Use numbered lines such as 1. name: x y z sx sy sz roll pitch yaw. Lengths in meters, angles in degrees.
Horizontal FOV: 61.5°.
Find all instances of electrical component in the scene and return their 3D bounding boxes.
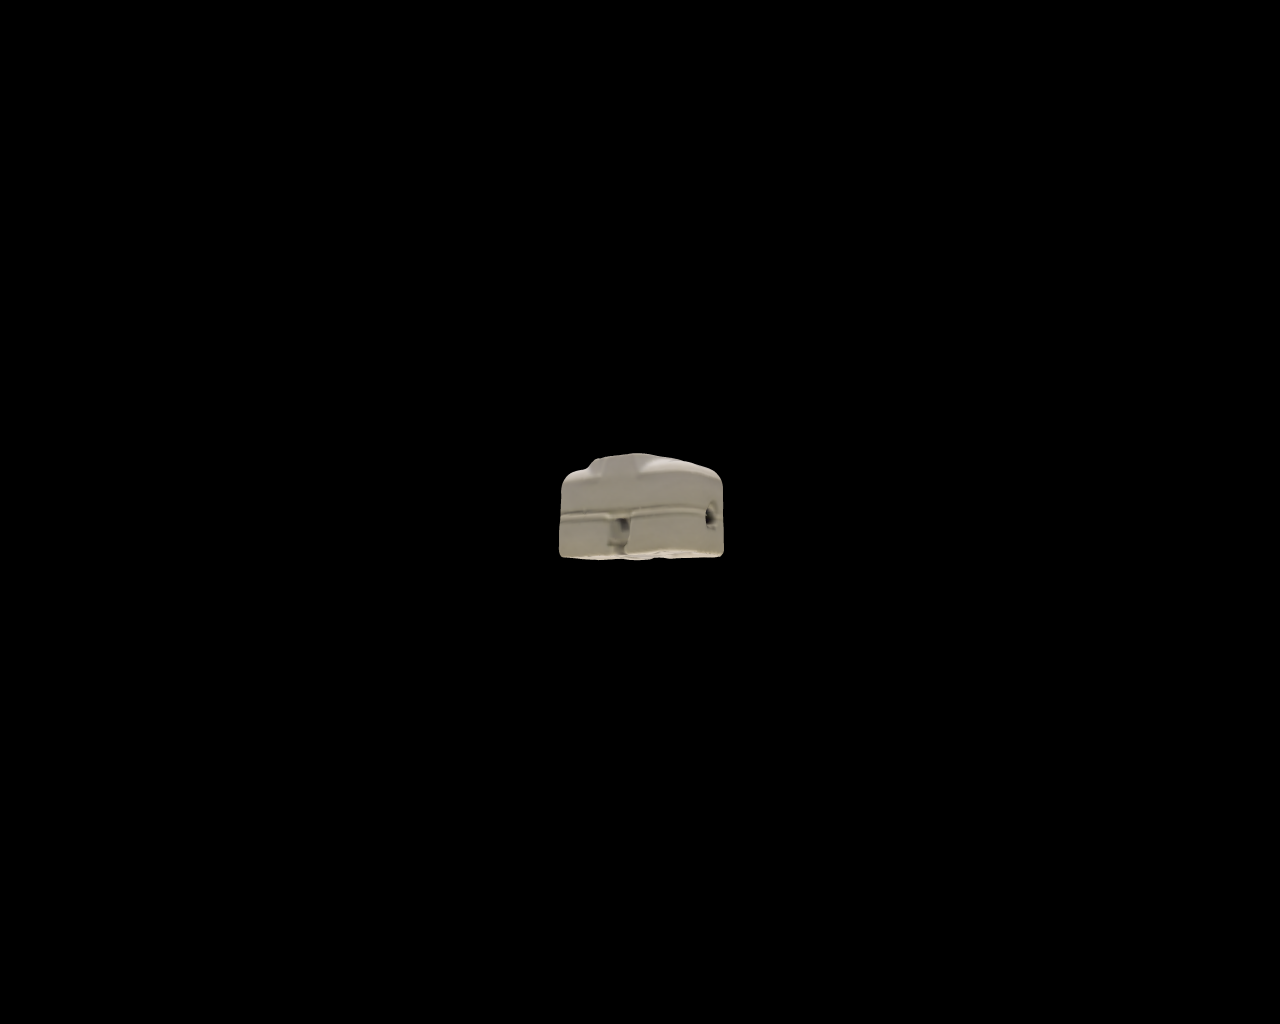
1. electrical component: 0.001 -0.003 0.650 0.095 0.059 0.054 -4 -7 29
